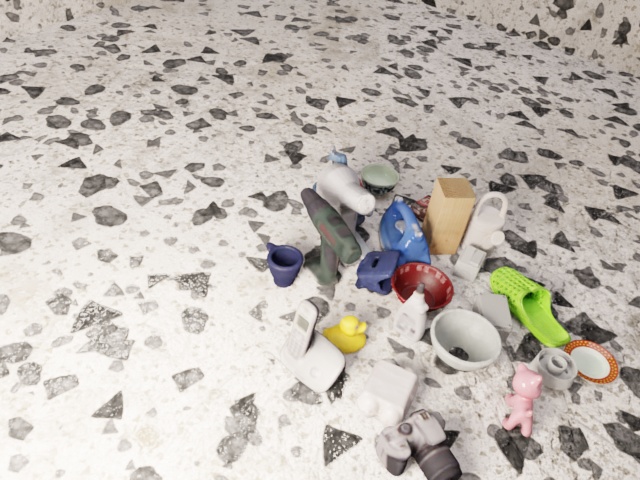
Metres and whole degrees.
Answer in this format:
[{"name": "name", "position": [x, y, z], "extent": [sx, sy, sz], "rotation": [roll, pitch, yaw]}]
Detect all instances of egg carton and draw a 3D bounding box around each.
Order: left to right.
[{"name": "egg carton", "position": [0.147, 0.326, 1.222], "extent": [0.107, 0.069, 0.150], "rotation": [21, 43, 14]}]

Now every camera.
[{"name": "camera", "position": [0.203, 0.412, 1.113], "extent": [0.143, 0.101, 0.136], "rotation": [-14, 47, -23]}]

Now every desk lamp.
[{"name": "desk lamp", "position": [0.078, -0.074, 1.543], "extent": [0.118, 0.213, 0.202], "rotation": [-17, 48, -25]}]

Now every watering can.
[{"name": "watering can", "position": [0.468, -0.048, 1.594], "extent": [0.101, 0.194, 0.172], "rotation": [-14, 47, -23]}]

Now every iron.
[{"name": "iron", "position": [0.229, -0.041, 1.586], "extent": [0.119, 0.141, 0.258], "rotation": [-4, 43, -13]}]

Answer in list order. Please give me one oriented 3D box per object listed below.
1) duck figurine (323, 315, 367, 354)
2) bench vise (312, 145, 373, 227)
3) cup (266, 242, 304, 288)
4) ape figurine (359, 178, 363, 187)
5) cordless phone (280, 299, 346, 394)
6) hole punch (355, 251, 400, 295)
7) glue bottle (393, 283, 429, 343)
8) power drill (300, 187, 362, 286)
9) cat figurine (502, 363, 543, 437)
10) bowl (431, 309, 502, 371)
[{"name": "duck figurine", "position": [0.060, 0.209, 1.323], "extent": [0.104, 0.086, 0.077], "rotation": [2, 42, -7]}, {"name": "bench vise", "position": [0.073, -0.154, 1.625], "extent": [0.207, 0.220, 0.122], "rotation": [21, 44, 14]}, {"name": "cup", "position": [-0.099, 0.067, 1.447], "extent": [0.092, 0.095, 0.117], "rotation": [-28, 53, -34]}, {"name": "ape figurine", "position": [0.104, -0.151, 1.723], "extent": [0.076, 0.092, 0.078], "rotation": [29, 46, 21]}, {"name": "cordless phone", "position": [-0.009, 0.223, 1.222], "extent": [0.147, 0.185, 0.094], "rotation": [33, 47, 25]}, {"name": "hole punch", "position": [0.149, 0.075, 1.482], "extent": [0.101, 0.091, 0.109], "rotation": [17, 43, 10]}, {"name": "glue bottle", "position": [0.221, 0.162, 1.337], "extent": [0.078, 0.173, 0.037], "rotation": [35, 48, 27]}, {"name": "power drill", "position": [0.013, 0.005, 1.449], "extent": [0.076, 0.208, 0.229], "rotation": [-23, 51, -30]}, {"name": "cat figurine", "position": [0.441, 0.334, 1.226], "extent": [0.067, 0.118, 0.128], "rotation": [15, 42, 7]}, {"name": "bowl", "position": [0.332, 0.246, 1.337], "extent": [0.167, 0.075, 0.167], "rotation": [5, 42, -4]}]
